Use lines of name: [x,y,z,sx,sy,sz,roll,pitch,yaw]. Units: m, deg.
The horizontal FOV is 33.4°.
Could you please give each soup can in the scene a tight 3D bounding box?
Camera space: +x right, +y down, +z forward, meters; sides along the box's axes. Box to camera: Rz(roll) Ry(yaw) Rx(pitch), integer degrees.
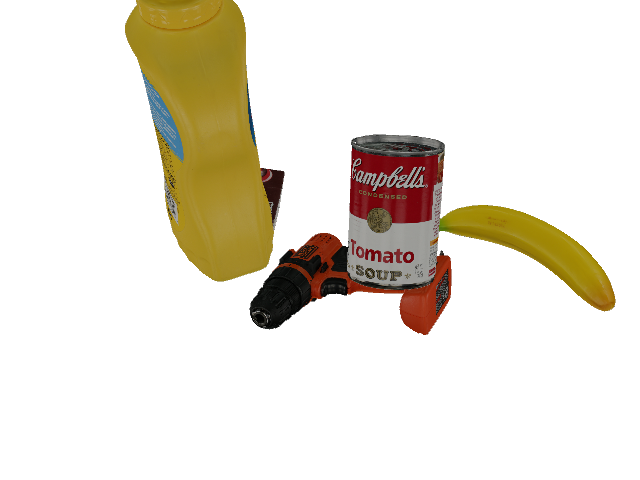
soup can: [0.054,-0.022,0.783,0.068,0.102,0.068,2,16,-1]

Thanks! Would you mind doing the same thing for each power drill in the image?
power drill: [0.036,0.051,1.146,0.188,0.057,0.184,9,29,22]

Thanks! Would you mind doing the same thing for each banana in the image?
banana: [0.197,0.008,1.018,0.198,0.069,0.037,22,-26,27]

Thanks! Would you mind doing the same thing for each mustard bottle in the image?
mustard bottle: [-0.064,-0.072,0.558,0.058,0.096,0.191,-16,-40,-9]

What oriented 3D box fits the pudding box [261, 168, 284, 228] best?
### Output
pudding box: [-0.084,-0.035,1.016,0.090,0.039,0.113,7,31,0]
